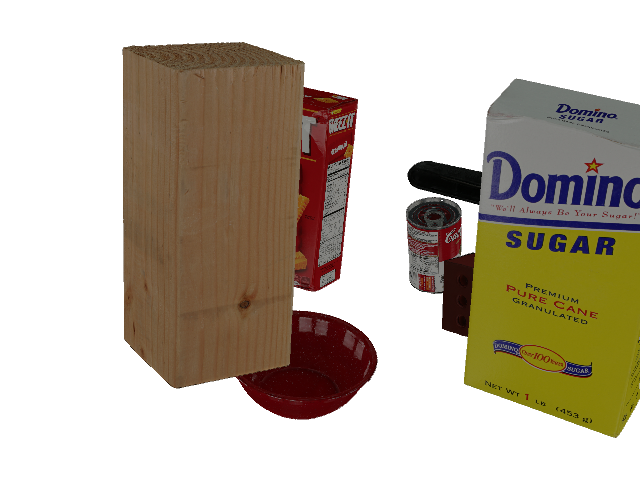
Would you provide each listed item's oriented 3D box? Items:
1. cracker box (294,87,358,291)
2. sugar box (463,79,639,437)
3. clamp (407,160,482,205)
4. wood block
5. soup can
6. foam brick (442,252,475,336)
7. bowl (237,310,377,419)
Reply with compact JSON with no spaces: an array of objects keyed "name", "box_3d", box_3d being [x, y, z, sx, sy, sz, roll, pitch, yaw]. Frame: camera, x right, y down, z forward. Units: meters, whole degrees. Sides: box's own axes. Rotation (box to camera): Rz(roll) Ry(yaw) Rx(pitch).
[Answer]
[{"name":"cracker box","box_3d":[-0.054,-0.065,1.196,0.164,0.214,0.072,16,23,26]},{"name":"sugar box","box_3d":[0.128,0.012,0.551,0.093,0.176,0.048,17,40,25]},{"name":"clamp","box_3d":[0.187,-0.010,0.834,0.210,0.164,0.036,-8,-37,-6]},{"name":"wood block","box_3d":[-0.073,-0.020,0.703,0.090,0.206,0.090,-8,22,-30]},{"name":"soup can","box_3d":[0.141,0.007,1.326,0.068,0.102,0.068,-4,34,2]},{"name":"foam brick","box_3d":[0.162,0.057,1.107,0.051,0.078,0.053,-14,20,-42]},{"name":"bowl","box_3d":[-0.021,0.141,1.138,0.162,0.055,0.162,3,30,-2]}]
